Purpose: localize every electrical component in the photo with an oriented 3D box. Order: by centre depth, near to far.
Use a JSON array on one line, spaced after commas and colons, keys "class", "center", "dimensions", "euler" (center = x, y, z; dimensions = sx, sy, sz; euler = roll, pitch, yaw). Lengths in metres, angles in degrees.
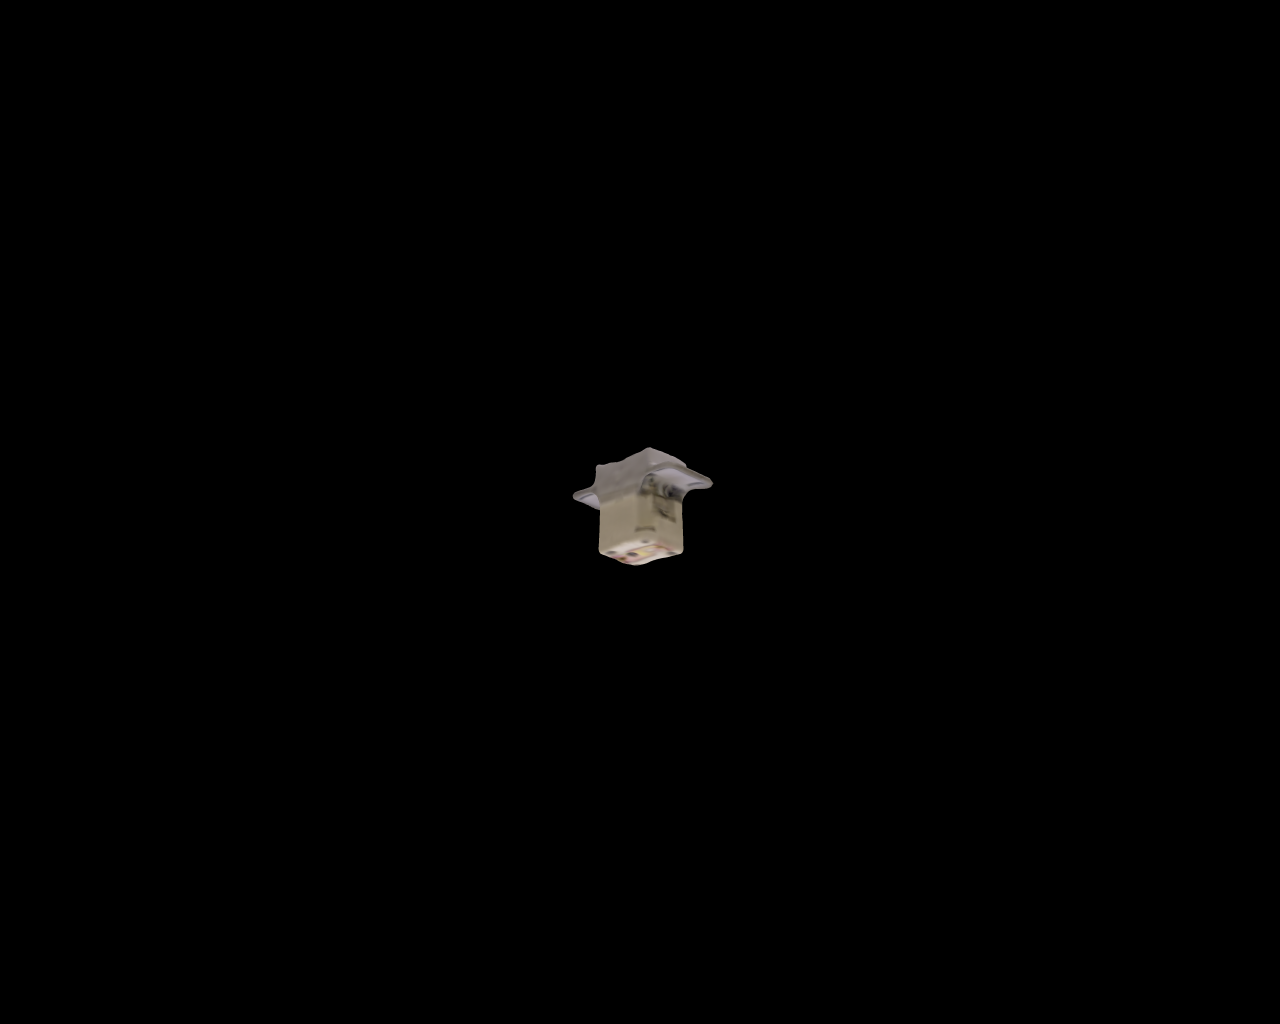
[{"class": "electrical component", "center": [0.001, -0.003, 0.650], "dimensions": [0.081, 0.064, 0.042], "euler": [-17, -27, 38]}]
